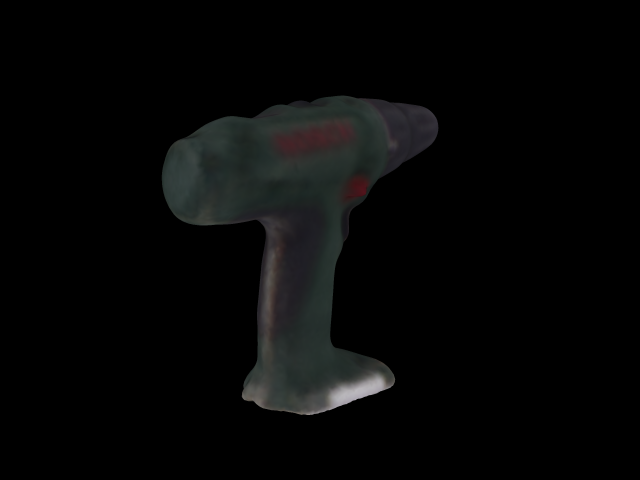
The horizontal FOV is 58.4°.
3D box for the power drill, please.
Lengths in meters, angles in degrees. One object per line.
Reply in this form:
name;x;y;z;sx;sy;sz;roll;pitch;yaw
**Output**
power drill;0.004;0.001;0.400;0.230;0.208;0.075;-4;6;-43
